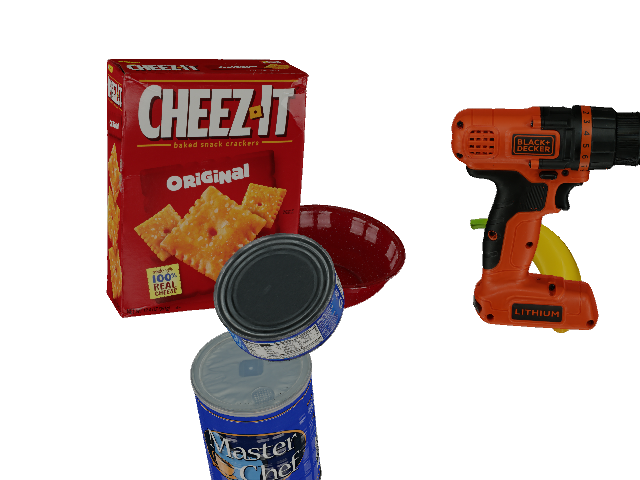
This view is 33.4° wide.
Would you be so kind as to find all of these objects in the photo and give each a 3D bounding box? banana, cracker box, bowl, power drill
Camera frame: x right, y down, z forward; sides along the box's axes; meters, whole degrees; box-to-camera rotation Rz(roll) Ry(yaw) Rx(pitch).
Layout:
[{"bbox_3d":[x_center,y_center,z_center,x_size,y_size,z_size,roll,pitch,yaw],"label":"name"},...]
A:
[{"bbox_3d":[0.230,0.025,1.116,0.069,0.037,0.198,-30,38,-1],"label":"banana"},{"bbox_3d":[-0.101,-0.047,0.933,0.164,0.214,0.072,-4,21,-23],"label":"cracker box"},{"bbox_3d":[0.007,0.025,1.136,0.162,0.055,0.162,5,33,-4],"label":"bowl"},{"bbox_3d":[0.200,-0.021,0.889,0.184,0.188,0.057,3,20,10],"label":"power drill"}]

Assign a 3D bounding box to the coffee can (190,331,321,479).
[{"bbox_3d":[-0.054,0.160,0.938,0.103,0.140,0.103,-3,38,2],"label":"coffee can"}]

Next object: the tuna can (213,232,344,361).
[{"bbox_3d":[-0.027,0.039,0.729,0.086,0.086,0.033,0,-35,18],"label":"tuna can"}]
